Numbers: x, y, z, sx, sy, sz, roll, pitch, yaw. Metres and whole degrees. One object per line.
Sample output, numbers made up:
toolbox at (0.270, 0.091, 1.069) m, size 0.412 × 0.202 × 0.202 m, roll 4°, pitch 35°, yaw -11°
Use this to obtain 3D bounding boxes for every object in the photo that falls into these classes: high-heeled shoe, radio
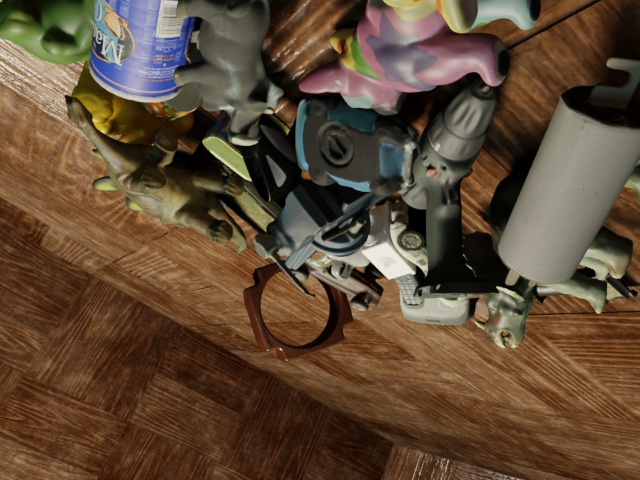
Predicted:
high-heeled shoe at (-0.117, -0.160, 0.665) m, size 0.248 × 0.145 × 0.086 m, roll 33°, pitch 155°, yaw -22°
radio at (-0.099, -0.082, 0.902) m, size 0.131 × 0.073 × 0.229 m, roll 1°, pitch 147°, yaw 45°

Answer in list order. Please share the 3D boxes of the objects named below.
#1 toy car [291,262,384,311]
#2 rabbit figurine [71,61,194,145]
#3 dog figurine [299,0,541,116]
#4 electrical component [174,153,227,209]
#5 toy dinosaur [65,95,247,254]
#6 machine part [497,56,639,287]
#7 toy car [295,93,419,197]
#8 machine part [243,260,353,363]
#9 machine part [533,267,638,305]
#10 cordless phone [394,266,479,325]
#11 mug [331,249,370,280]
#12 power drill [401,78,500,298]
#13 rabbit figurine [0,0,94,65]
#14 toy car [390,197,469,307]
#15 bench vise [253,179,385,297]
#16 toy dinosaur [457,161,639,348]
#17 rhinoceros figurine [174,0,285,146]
toy car at (0.037, 0.066, 1.062) m, size 0.202 × 0.089 × 0.053 m, roll 29°, pitch 160°, yaw -6°
rabbit figurine at (-0.283, -0.190, 0.817) m, size 0.173 × 0.122 × 0.162 m, roll 13°, pitch 155°, yaw -21°
dog figurine at (0.060, -0.191, 0.474) m, size 0.219 × 0.108 × 0.191 m, roll 5°, pitch 151°, yaw 45°
electrical component at (-0.234, -0.103, 1.018) m, size 0.134 × 0.058 × 0.114 m, roll 22°, pitch 159°, yaw 6°
toy dinosaur at (-0.216, -0.068, 0.839) m, size 0.199 × 0.105 × 0.470 m, roll 13°, pitch 160°, yaw 35°
machine part at (0.224, -0.044, 0.481) m, size 0.079 × 0.079 × 0.243 m, roll 20°, pitch 130°, yaw 13°
toy car at (0.055, -0.119, 0.632) m, size 0.162 × 0.103 × 0.109 m, roll 19°, pitch 124°, yaw 32°
machine part at (-0.047, 0.139, 1.121) m, size 0.087 × 0.201 × 0.201 m, roll 150°, pitch 103°, yaw -71°
machine part at (0.380, 0.070, 0.792) m, size 0.084 × 0.039 × 0.139 m, roll 27°, pitch 157°, yaw -26°
cordless phone at (0.182, 0.054, 0.922) m, size 0.147 × 0.089 × 0.184 m, roll -4°, pitch 125°, yaw 49°
mug at (0.056, 0.019, 0.933) m, size 0.081 × 0.109 × 0.107 m, roll 7°, pitch 165°, yaw 25°
power drill at (0.144, -0.038, 0.598) m, size 0.086 × 0.207 × 0.232 m, roll -6°, pitch 170°, yaw -8°
rabbit figurine at (-0.277, -0.265, 0.649) m, size 0.170 × 0.121 × 0.159 m, roll -5°, pitch 149°, yaw 25°
toy car at (0.168, 0.020, 0.814) m, size 0.056 × 0.073 × 0.201 m, roll -25°, pitch 120°, yaw 36°
bench vise at (-0.009, -0.010, 0.775) m, size 0.129 × 0.223 × 0.240 m, roll 43°, pitch 150°, yaw 4°
toy dinosaur at (0.262, -0.016, 0.637) m, size 0.192 × 0.131 × 0.404 m, roll 16°, pitch 147°, yaw 22°
rhinoceros figurine at (-0.087, -0.182, 0.559) m, size 0.112 × 0.073 × 0.190 m, roll 16°, pitch 144°, yaw 4°
